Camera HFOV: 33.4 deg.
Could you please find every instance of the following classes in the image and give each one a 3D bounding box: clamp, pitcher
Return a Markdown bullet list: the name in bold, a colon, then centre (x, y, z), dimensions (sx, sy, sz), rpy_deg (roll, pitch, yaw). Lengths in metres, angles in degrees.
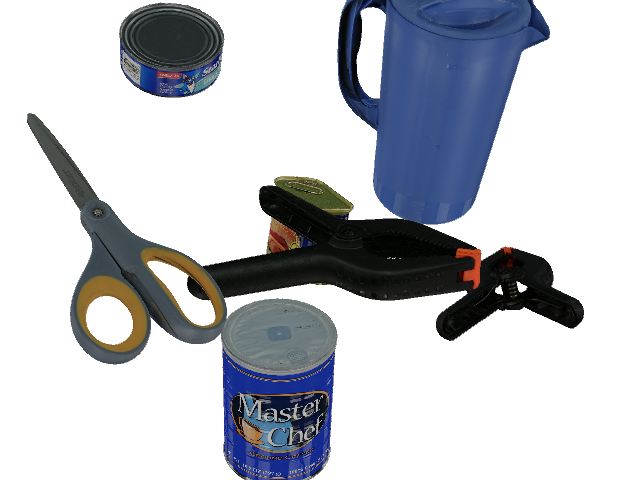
- **clamp**: centre (0.019, 0.004, 0.825), dimensions (0.210, 0.036, 0.164), rpy_deg (4, 30, 10)
- **pitcher**: centre (0.105, -0.137, 1.025), dimensions (0.144, 0.243, 0.149), rpy_deg (-21, 51, -25)
- **clamp**: centre (0.176, 0.044, 0.942), dimensions (0.120, 0.039, 0.171), rpy_deg (1, 22, 19)

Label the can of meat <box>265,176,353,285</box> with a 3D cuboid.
- **can of meat**: centre (-0.014, -0.011, 1.102), dimensions (0.057, 0.084, 0.102), rpy_deg (-1, 22, -27)

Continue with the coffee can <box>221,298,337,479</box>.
- **coffee can**: centre (-0.039, 0.139, 0.977), dimensions (0.103, 0.140, 0.103), rpy_deg (2, 33, -1)

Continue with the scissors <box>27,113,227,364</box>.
- **scissors**: centre (-0.142, 0.000, 0.633), dimensions (0.202, 0.016, 0.096), rpy_deg (39, 51, 18)

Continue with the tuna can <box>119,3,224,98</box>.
- **tuna can**: centre (-0.124, -0.158, 0.887), dimensions (0.086, 0.086, 0.034), rpy_deg (0, -41, -11)
